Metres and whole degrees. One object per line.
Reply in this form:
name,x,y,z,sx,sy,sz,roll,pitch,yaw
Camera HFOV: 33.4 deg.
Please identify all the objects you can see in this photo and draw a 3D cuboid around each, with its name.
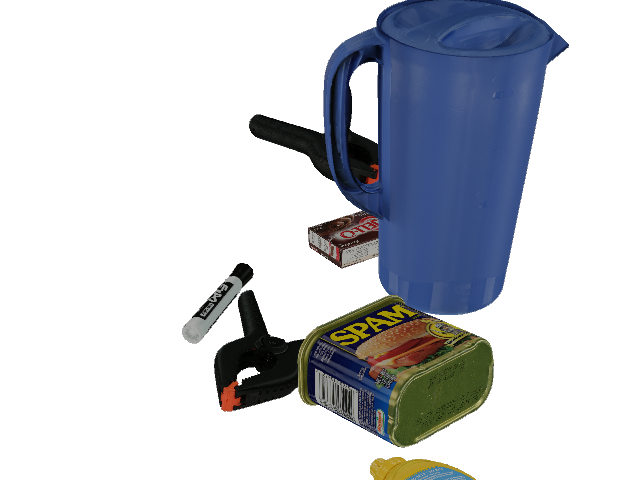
marker,-0.090,0.054,0.963,0.020,0.020,0.121,0,26,22
clamp,0.004,-0.100,1.135,0.120,0.039,0.172,-15,37,-23
pudding box,0.051,-0.003,1.622,0.113,0.039,0.090,-20,31,-28
clamp,-0.042,0.123,1.145,0.165,0.036,0.209,13,26,12
mustard bottle,0.107,0.238,0.921,0.096,0.058,0.192,-18,27,-30
pitcher,0.095,-0.064,0.855,0.149,0.243,0.144,19,35,27
can of meat,0.050,0.084,0.691,0.101,0.057,0.084,-20,30,-39
